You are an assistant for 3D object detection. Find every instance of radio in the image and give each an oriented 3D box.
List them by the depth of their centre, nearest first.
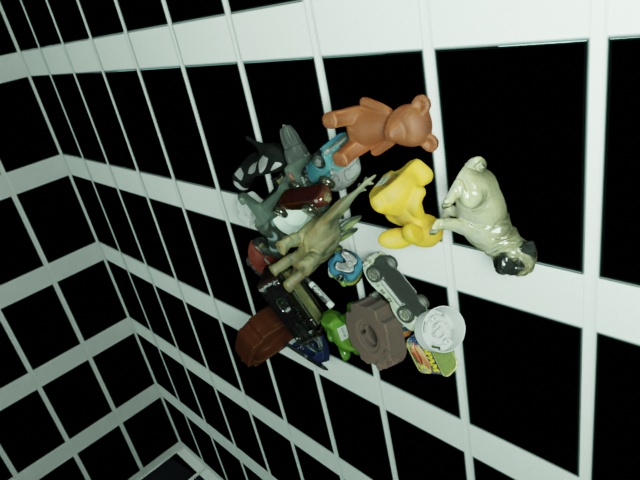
[{"bbox_3d":[-0.076,0.172,1.501,0.073,0.131,0.229,-31,103,19],"label":"radio"}]

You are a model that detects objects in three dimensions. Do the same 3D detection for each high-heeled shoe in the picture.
[{"bbox_3d":[-0.150,-0.177,1.434,0.145,0.086,0.248,34,147,9],"label":"high-heeled shoe"}]

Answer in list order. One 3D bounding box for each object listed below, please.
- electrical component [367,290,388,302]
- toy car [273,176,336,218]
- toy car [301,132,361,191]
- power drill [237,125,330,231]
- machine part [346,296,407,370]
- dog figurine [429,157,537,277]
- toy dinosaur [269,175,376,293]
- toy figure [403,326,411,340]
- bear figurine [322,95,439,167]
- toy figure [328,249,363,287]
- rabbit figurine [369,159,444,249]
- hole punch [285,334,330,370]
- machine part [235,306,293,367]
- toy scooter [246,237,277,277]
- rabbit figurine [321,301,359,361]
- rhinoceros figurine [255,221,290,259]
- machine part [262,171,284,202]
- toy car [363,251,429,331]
[{"bbox_3d":[0.142,0.172,1.347,0.078,0.045,0.102,50,144,10],"label":"electrical component"},{"bbox_3d":[-0.036,-0.090,1.191,0.053,0.089,0.202,35,162,-26],"label":"toy car"},{"bbox_3d":[0.034,-0.158,1.183,0.103,0.109,0.161,49,150,1],"label":"toy car"},{"bbox_3d":[-0.097,-0.136,1.313,0.232,0.207,0.086,56,-174,-9],"label":"power drill"},{"bbox_3d":[0.131,0.224,1.297,0.180,0.056,0.179,33,132,46],"label":"machine part"},{"bbox_3d":[0.315,-0.038,0.950,0.191,0.121,0.172,29,140,16],"label":"dog figurine"},{"bbox_3d":[-0.003,-0.004,1.254,0.105,0.198,0.471,49,151,4],"label":"toy dinosaur"},{"bbox_3d":[0.188,0.218,1.314,0.154,0.064,0.058,118,153,-46],"label":"toy figure"},{"bbox_3d":[0.119,-0.207,1.026,0.196,0.132,0.120,19,132,51],"label":"bear figurine"},{"bbox_3d":[0.063,0.070,1.287,0.089,0.082,0.180,52,173,5],"label":"toy figure"},{"bbox_3d":[0.183,-0.050,1.064,0.122,0.162,0.173,-22,115,43],"label":"rabbit figurine"},{"bbox_3d":[-0.028,0.326,1.654,0.142,0.092,0.115,19,159,40],"label":"hole punch"},{"bbox_3d":[-0.162,0.288,1.671,0.087,0.201,0.201,45,143,23],"label":"machine part"},{"bbox_3d":[-0.158,0.087,1.606,0.184,0.075,0.135,43,119,15],"label":"toy scooter"},{"bbox_3d":[0.068,0.238,1.458,0.159,0.121,0.170,60,164,-14],"label":"rabbit figurine"},{"bbox_3d":[-0.121,-0.027,1.499,0.112,0.073,0.190,34,138,34],"label":"rhinoceros figurine"},{"bbox_3d":[-0.118,-0.110,1.408,0.084,0.039,0.139,43,97,16],"label":"machine part"},{"bbox_3d":[0.176,0.114,1.236,0.202,0.073,0.056,52,144,10],"label":"toy car"}]
